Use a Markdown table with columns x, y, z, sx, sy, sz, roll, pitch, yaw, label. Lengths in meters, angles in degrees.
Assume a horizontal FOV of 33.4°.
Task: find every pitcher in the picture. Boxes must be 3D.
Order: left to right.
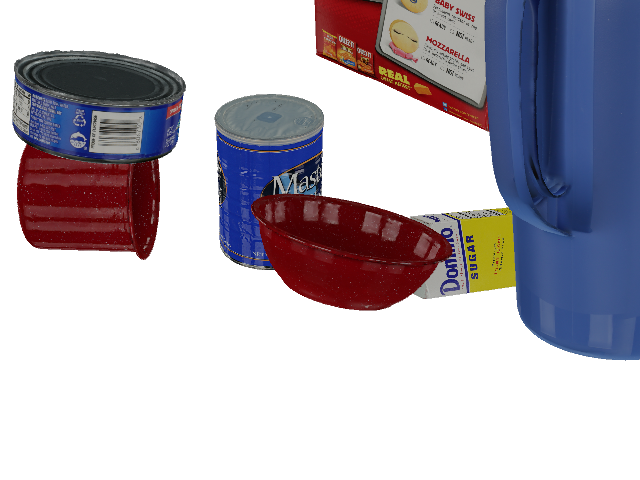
| x | y | z | sx | sy | sz | roll | pitch | yaw | label |
| --- | --- | --- | --- | --- | --- | --- | --- | --- | --- |
| 0.152 | -0.061 | 0.558 | 0.149 | 0.243 | 0.145 | -3 | 23 | 1 | pitcher |

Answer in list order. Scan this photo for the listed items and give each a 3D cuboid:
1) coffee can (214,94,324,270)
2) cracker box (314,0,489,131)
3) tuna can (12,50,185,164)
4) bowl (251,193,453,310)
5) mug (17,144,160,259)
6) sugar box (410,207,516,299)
| x | y | z | sx | sy | sz | roll | pitch | yaw | label |
| --- | --- | --- | --- | --- | --- | --- | --- | --- | --- |
| -0.049 | -0.057 | 1.033 | 0.103 | 0.140 | 0.103 | 1 | 31 | -1 | coffee can |
| 0.077 | -0.204 | 0.747 | 0.164 | 0.214 | 0.072 | 29 | 51 | 28 | cracker box |
| -0.113 | -0.069 | 0.546 | 0.086 | 0.034 | 0.086 | 9 | 24 | -4 | tuna can |
| 0.020 | 0.013 | 0.840 | 0.162 | 0.055 | 0.162 | 11 | 16 | -3 | bowl |
| -0.162 | -0.035 | 0.764 | 0.081 | 0.093 | 0.117 | 1 | 6 | 3 | mug |
| 0.187 | 0.012 | 1.258 | 0.175 | 0.093 | 0.048 | -8 | 17 | -29 | sugar box |
